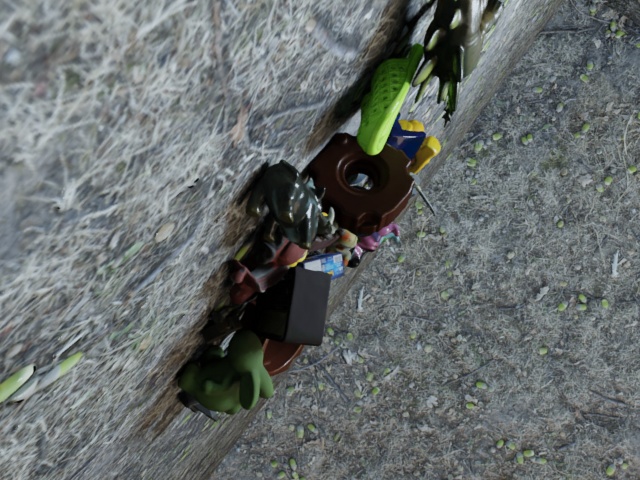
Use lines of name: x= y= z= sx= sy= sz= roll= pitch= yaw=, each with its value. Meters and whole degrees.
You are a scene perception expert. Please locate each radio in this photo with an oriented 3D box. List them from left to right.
radio: x=-0.059 y=0.122 z=0.995 sx=0.230 sy=0.073 sz=0.131 roll=166 pitch=-65 yaw=-67

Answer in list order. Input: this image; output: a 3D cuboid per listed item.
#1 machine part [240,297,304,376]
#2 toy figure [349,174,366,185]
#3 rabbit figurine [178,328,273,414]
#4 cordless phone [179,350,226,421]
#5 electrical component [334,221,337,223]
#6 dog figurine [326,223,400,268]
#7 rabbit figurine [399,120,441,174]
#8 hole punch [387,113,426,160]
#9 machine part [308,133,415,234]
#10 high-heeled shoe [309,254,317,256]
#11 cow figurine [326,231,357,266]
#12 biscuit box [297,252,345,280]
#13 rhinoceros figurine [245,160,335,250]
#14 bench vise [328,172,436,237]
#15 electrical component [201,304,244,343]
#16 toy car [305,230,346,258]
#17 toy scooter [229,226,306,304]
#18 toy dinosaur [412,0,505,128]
machine part: x=-0.103 y=0.202 z=1.213 sx=0.201 sy=0.087 sz=0.201 roll=2 pitch=113 yaw=-60
toy figure: x=0.078 y=-0.147 z=1.074 sx=0.154 sy=0.064 sz=0.057 roll=-42 pitch=127 yaw=-66
rabbit figurine: x=-0.166 y=0.250 z=1.021 sx=0.170 sy=0.159 sz=0.121 roll=-51 pitch=162 yaw=25
cordless phone: x=-0.228 y=0.300 z=1.200 sx=0.184 sy=0.089 sz=0.146 roll=-61 pitch=173 yaw=-22
electrical component: x=0.058 y=-0.064 z=1.057 sx=0.048 sy=0.119 sz=0.074 roll=25 pitch=-79 yaw=63
dog figurine: x=0.116 y=-0.025 z=1.564 sx=0.219 sy=0.191 sz=0.108 roll=-18 pitch=171 yaw=0
rabbit figurine: x=0.220 y=-0.223 z=1.314 sx=0.173 sy=0.122 sz=0.162 roll=-71 pitch=179 yaw=-49
hole punch: x=0.156 y=-0.202 z=1.166 sx=0.116 sy=0.092 sz=0.142 roll=-38 pitch=165 yaw=-45
machine part: x=0.069 y=-0.099 z=0.893 sx=0.179 sy=0.179 sz=0.056 roll=-49 pitch=166 yaw=-21
high-heeled shoe: x=-0.042 y=0.139 z=1.423 sx=0.248 sy=0.086 sz=0.145 roll=-67 pitch=169 yaw=22
cow figurine: x=0.066 y=-0.002 z=1.412 sx=0.195 sy=0.085 sz=0.127 roll=0 pitch=113 yaw=-86
biscuit box: x=-0.012 y=0.069 z=1.247 sx=0.202 sy=0.063 sz=0.059 roll=-10 pitch=94 yaw=-63
rhinoceros figurine: x=-0.038 y=-0.047 z=0.783 sx=0.190 sy=0.073 sz=0.112 roll=50 pitch=51 yaw=-62
bench vise: x=0.107 y=-0.070 z=1.178 sx=0.224 sy=0.128 sz=0.240 roll=-12 pitch=-168 yaw=44
electrical component: x=-0.176 y=0.152 z=0.986 sx=0.078 sy=0.045 sz=0.102 roll=-26 pitch=171 yaw=11
toy car: x=-0.002 y=-0.004 z=1.210 sx=0.089 sy=0.053 sz=0.202 roll=-35 pitch=173 yaw=16
toy scooter: x=-0.091 y=0.031 z=0.876 sx=0.184 sy=0.075 sz=0.135 roll=-49 pitch=169 yaw=1
toy dinosaur: x=0.215 y=-0.311 z=0.871 sx=0.198 sy=0.105 sz=0.471 roll=-69 pitch=161 yaw=1
